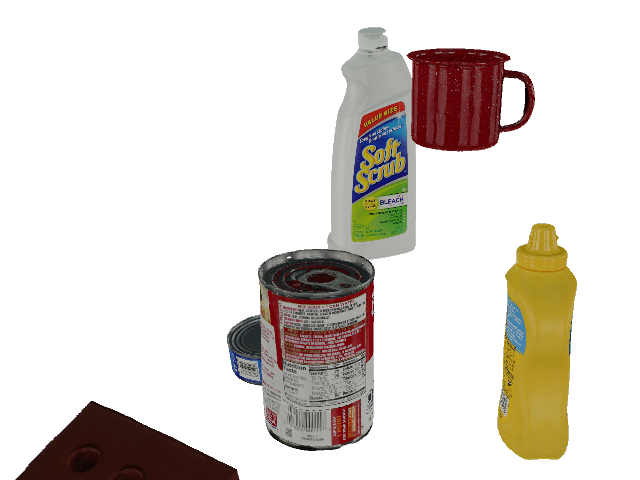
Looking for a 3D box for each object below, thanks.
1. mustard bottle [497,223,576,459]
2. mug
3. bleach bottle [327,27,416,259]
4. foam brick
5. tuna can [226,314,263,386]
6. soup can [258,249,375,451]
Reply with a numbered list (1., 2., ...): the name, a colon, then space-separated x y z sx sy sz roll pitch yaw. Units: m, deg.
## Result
1. mustard bottle: 0.182 0.080 0.898 0.058 0.192 0.096 0 17 1
2. mug: 0.136 -0.128 0.974 0.117 0.081 0.093 4 18 12
3. bleach bottle: 0.053 -0.105 1.169 0.102 0.251 0.068 -8 25 -10
4. foam brick: -0.075 0.112 0.433 0.078 0.051 0.052 19 44 24
5. tuna can: -0.044 0.102 1.014 0.086 0.034 0.086 -6 24 2
6. soup can: -0.001 0.064 0.632 0.068 0.102 0.068 -1 21 0
